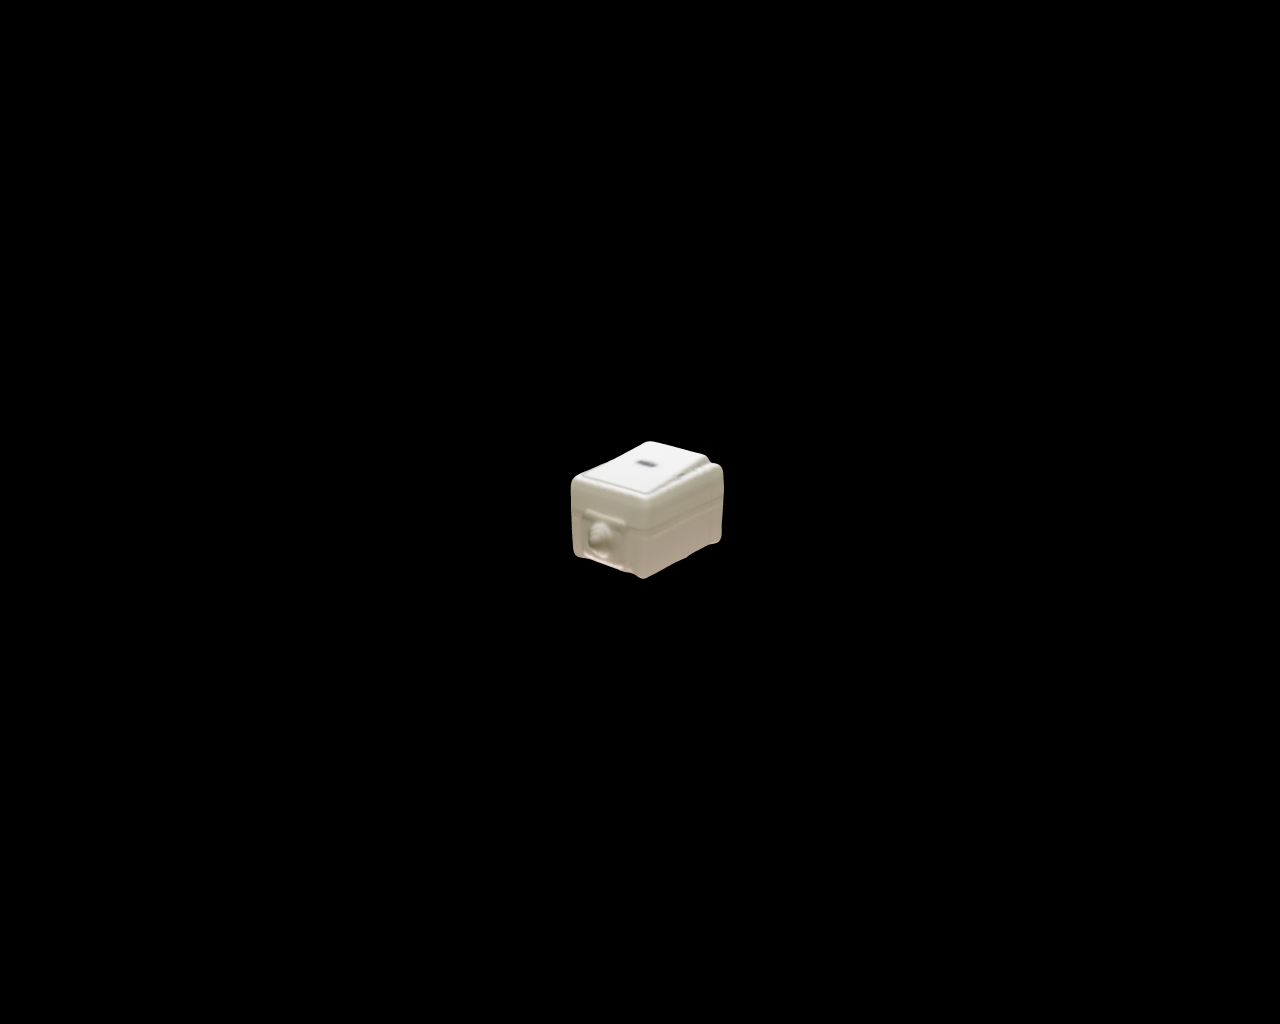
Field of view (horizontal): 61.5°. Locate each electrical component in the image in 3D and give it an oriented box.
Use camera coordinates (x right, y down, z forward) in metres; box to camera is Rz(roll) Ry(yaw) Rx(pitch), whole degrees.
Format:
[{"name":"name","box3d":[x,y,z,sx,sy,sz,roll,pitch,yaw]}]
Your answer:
[{"name":"electrical component","box3d":[0.001,-0.003,0.650,0.062,0.061,0.096,17,28,37]}]
